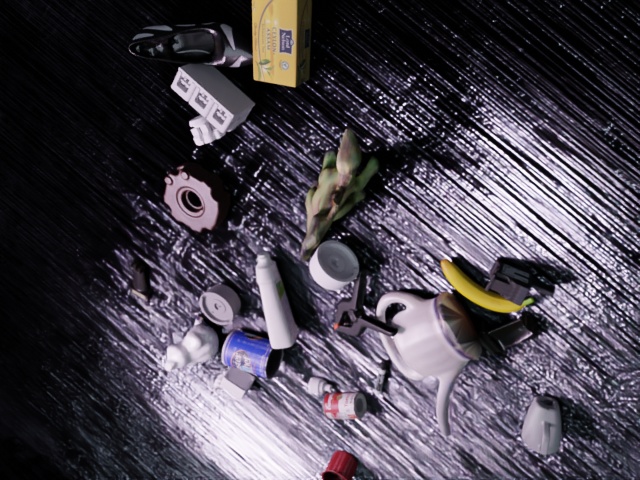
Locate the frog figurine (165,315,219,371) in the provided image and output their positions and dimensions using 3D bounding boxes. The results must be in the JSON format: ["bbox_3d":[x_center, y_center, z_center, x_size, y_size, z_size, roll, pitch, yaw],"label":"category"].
[{"bbox_3d":[-0.373,0.321,1.500,0.123,0.163,0.134,32,128,4],"label":"frog figurine"}]

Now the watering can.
[{"bbox_3d":[0.262,0.259,1.148,0.221,0.105,0.349,-36,81,39],"label":"watering can"}]

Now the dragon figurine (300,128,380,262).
[{"bbox_3d":[0.003,-0.052,1.038,0.122,0.248,0.401,27,125,4],"label":"dragon figurine"}]
